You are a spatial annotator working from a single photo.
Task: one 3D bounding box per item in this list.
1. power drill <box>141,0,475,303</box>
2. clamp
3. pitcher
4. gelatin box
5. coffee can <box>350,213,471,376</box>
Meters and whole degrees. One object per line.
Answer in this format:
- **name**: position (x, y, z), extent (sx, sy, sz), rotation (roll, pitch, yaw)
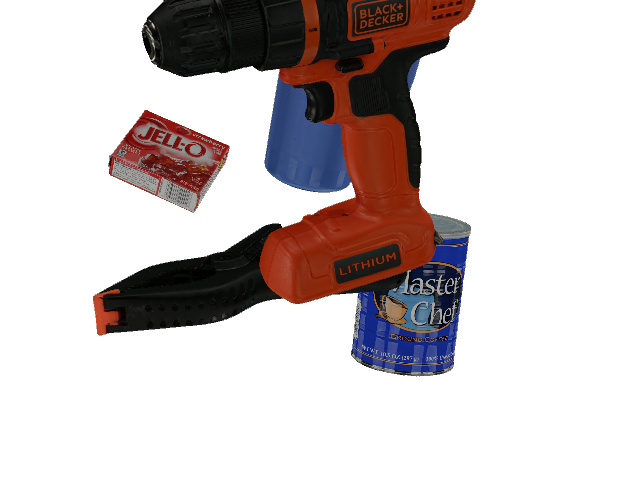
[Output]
- **power drill**: position (0.000, -0.060, 0.584), extent (0.184, 0.188, 0.057), rotation (-15, 34, -20)
- **clamp**: position (-0.055, 0.028, 0.744), extent (0.209, 0.036, 0.165), rotation (-17, 18, -41)
- **pitcher**: position (0.018, -0.180, 1.239), extent (0.145, 0.243, 0.149), rotation (9, 23, -12)
- **gelatin box**: position (-0.139, -0.074, 0.978), extent (0.089, 0.030, 0.073), rotation (24, 46, 2)
- **coffee can**: position (0.087, 0.049, 1.038), extent (0.103, 0.140, 0.103), rotation (5, 12, -1)
